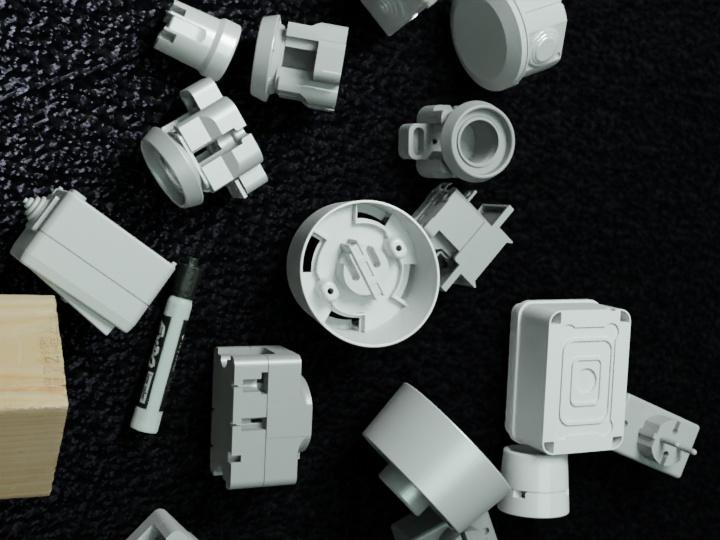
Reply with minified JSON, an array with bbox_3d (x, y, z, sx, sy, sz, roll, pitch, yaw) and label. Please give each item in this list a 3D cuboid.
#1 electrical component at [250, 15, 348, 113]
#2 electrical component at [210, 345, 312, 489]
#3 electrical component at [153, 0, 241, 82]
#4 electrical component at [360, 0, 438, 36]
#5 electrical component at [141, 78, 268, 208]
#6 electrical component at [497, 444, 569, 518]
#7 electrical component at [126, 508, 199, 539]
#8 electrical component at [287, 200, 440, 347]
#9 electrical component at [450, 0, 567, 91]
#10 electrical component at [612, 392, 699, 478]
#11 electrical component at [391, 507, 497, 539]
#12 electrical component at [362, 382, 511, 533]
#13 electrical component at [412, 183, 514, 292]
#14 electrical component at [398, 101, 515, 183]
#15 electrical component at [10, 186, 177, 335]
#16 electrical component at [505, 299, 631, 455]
[{"bbox_3d":[-0.041,-0.137,0.715,0.057,0.078,0.058,9,92,-3],"label":"electrical component"},{"bbox_3d":[-0.068,0.100,0.739,0.056,0.050,0.089,0,96,-24],"label":"electrical component"},{"bbox_3d":[-0.106,-0.150,0.701,0.046,0.040,0.040,23,87,-19],"label":"electrical component"},{"bbox_3d":[0.047,-0.210,0.730,0.100,0.100,0.048,-41,97,-14],"label":"electrical component"},{"bbox_3d":[-0.105,-0.076,0.700,0.057,0.058,0.078,-35,109,-20],"label":"electrical component"},{"bbox_3d":[0.136,0.163,0.837,0.055,0.055,0.047,1,92,-24],"label":"electrical component"},{"bbox_3d":[-0.119,0.211,0.727,0.050,0.056,0.089,-45,111,-13],"label":"electrical component"},{"bbox_3d":[0.000,0.000,0.751,0.099,0.064,0.099,-3,98,-23],"label":"electrical component"},{"bbox_3d":[0.105,-0.173,0.771,0.051,0.080,0.080,-23,105,-25],"label":"electrical component"},{"bbox_3d":[0.238,0.135,0.867,0.083,0.076,0.047,25,86,-25],"label":"electrical component"},{"bbox_3d":[0.073,0.206,0.800,0.066,0.077,0.047,-24,105,-20],"label":"electrical component"},{"bbox_3d":[0.048,0.140,0.768,0.060,0.108,0.108,-44,111,-8],"label":"electrical component"},{"bbox_3d":[0.069,-0.026,0.792,0.064,0.042,0.081,44,77,-18],"label":"electrical component"},{"bbox_3d":[0.075,-0.093,0.778,0.078,0.057,0.058,-2,97,-24],"label":"electrical component"},{"bbox_3d":[-0.175,-0.008,0.673,0.096,0.062,0.061,38,80,-23],"label":"electrical component"},{"bbox_3d":[0.160,0.081,0.836,0.078,0.057,0.113,0,96,-24],"label":"electrical component"}]
